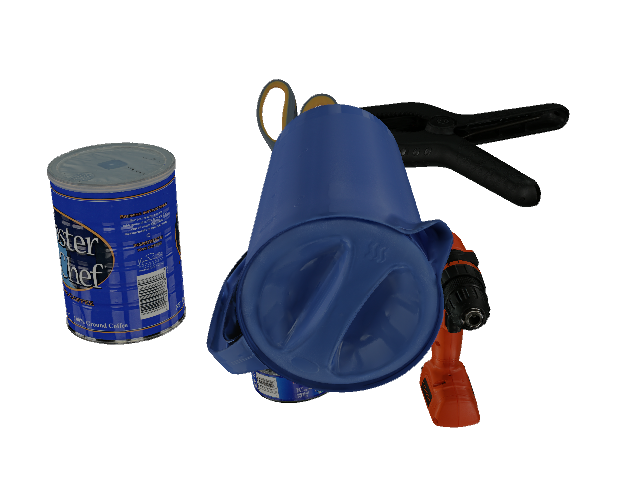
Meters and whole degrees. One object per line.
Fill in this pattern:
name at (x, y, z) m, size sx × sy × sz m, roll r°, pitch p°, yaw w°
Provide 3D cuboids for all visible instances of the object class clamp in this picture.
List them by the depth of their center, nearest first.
clamp at (0.117, -0.095, 0.961) m, size 0.210 × 0.036 × 0.164 m, roll 14°, pitch 35°, yaw 23°

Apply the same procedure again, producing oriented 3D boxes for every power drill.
power drill at (0.143, 0.102, 1.139) m, size 0.057 × 0.188 × 0.184 m, roll -1°, pitch 24°, yaw -2°

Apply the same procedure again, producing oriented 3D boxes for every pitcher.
pitcher at (0.003, -0.005, 0.783) m, size 0.149 × 0.145 × 0.243 m, roll 8°, pitch 27°, yaw -4°

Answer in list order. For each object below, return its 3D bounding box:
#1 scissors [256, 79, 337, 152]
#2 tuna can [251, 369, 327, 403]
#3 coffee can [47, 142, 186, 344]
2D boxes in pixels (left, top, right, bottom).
scissors at (-0.020, -0.070, 1.099) m, size 0.096 × 0.202 × 0.016 m, roll -6°, pitch -9°, yaw -6°
tuna can at (-0.023, 0.115, 0.991) m, size 0.086 × 0.034 × 0.086 m, roll -7°, pitch 24°, yaw 3°
coffee can at (-0.167, 0.001, 0.888) m, size 0.103 × 0.140 × 0.103 m, roll -1°, pitch 24°, yaw 0°
